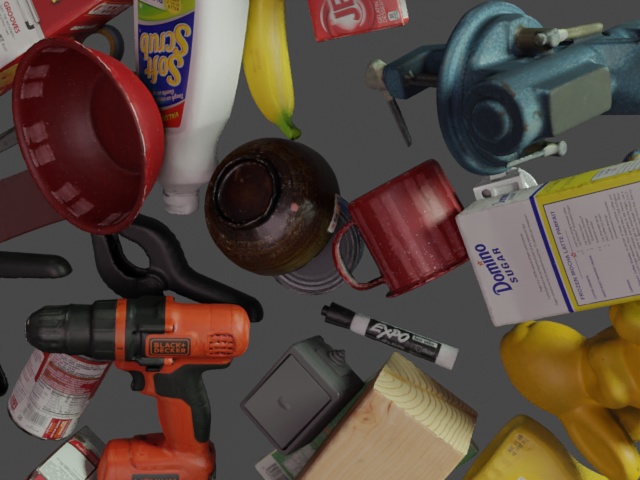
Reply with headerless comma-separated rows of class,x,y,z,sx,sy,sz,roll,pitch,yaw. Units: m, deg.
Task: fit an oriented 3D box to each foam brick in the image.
foam brick,-0.251,-0.037,0.941,0.078,0.051,0.053,-17,99,18

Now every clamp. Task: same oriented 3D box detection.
clamp,-0.146,0.046,0.943,0.171,0.039,0.120,43,106,-3
clamp,-0.333,0.026,0.985,0.210,0.036,0.165,42,113,3

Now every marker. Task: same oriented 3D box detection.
marker,0.058,0.080,0.908,0.121,0.020,0.020,20,109,9

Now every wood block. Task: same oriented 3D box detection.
wood block,0.031,0.208,0.896,0.091,0.090,0.206,37,110,4

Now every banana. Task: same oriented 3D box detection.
banana,-0.038,-0.178,0.843,0.070,0.037,0.198,5,103,51

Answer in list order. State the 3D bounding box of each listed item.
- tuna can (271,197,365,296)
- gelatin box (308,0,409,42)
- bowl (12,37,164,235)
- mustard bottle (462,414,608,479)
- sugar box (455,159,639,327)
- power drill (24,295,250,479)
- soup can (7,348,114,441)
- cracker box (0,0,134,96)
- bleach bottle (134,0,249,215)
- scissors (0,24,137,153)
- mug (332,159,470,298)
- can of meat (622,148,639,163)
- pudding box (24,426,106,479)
tuna can,-0.006,0.001,0.895,0.086,0.033,0.086,4,106,14
gelatin box,0.025,-0.205,0.833,0.073,0.030,0.089,-8,102,17
bowl,-0.176,-0.088,0.857,0.162,0.055,0.162,19,121,34
mustard bottle,0.217,0.235,0.887,0.191,0.058,0.096,35,113,3
sugar box,0.192,0.000,0.753,0.177,0.048,0.093,-13,102,37
power drill,-0.156,0.133,0.918,0.184,0.057,0.188,2,122,-6
soup can,-0.234,0.124,0.971,0.068,0.068,0.102,34,111,4
cracker box,-0.276,-0.217,0.883,0.214,0.072,0.164,-29,91,19
bleach bottle,-0.103,-0.137,0.852,0.103,0.067,0.251,23,121,34
scissors,-0.238,-0.127,0.931,0.202,0.016,0.096,-9,101,16
mug,0.064,-0.006,0.843,0.117,0.093,0.081,-29,91,1
can of meat,0.272,-0.043,0.783,0.102,0.083,0.057,-11,102,17
pudding box,-0.214,0.227,0.969,0.090,0.113,0.039,46,107,-1
